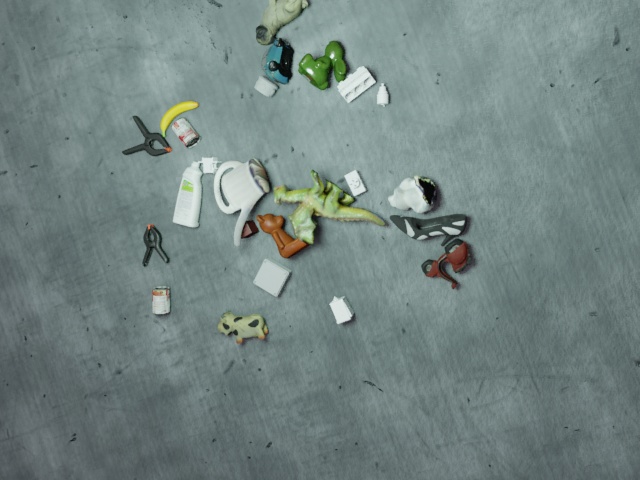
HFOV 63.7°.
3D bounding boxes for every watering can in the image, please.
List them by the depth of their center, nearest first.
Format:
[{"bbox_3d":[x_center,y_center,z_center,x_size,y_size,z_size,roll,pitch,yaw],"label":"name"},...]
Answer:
[{"bbox_3d":[-0.283,-0.163,1.923,0.223,0.103,0.354,-29,65,15],"label":"watering can"}]

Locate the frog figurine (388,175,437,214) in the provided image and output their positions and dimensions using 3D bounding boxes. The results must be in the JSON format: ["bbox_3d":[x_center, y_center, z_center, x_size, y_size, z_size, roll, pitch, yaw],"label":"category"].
[{"bbox_3d":[0.327,-0.150,1.811,0.137,0.125,0.157,53,140,-3],"label":"frog figurine"}]

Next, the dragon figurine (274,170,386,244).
[{"bbox_3d":[0.006,-0.093,1.842,0.413,0.121,0.243,37,88,12],"label":"dragon figurine"}]
